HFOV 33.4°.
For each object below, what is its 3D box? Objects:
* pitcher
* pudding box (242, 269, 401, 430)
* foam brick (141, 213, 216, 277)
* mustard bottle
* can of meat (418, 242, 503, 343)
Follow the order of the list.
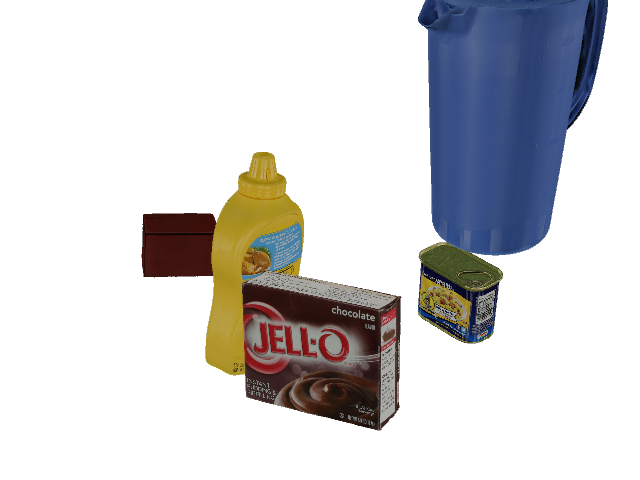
[{"bbox_3d":[0.163,-0.116,0.926,0.149,0.243,0.145,6,33,12],"label":"pitcher"},{"bbox_3d":[0.000,0.075,0.750,0.114,0.090,0.039,8,21,26],"label":"pudding box"},{"bbox_3d":[-0.149,0.004,1.127,0.078,0.051,0.053,-1,24,-12],"label":"foam brick"},{"bbox_3d":[-0.055,0.016,0.931,0.058,0.192,0.096,22,28,35],"label":"mustard bottle"},{"bbox_3d":[0.162,0.063,1.258,0.057,0.084,0.102,-23,39,-34],"label":"can of meat"}]
